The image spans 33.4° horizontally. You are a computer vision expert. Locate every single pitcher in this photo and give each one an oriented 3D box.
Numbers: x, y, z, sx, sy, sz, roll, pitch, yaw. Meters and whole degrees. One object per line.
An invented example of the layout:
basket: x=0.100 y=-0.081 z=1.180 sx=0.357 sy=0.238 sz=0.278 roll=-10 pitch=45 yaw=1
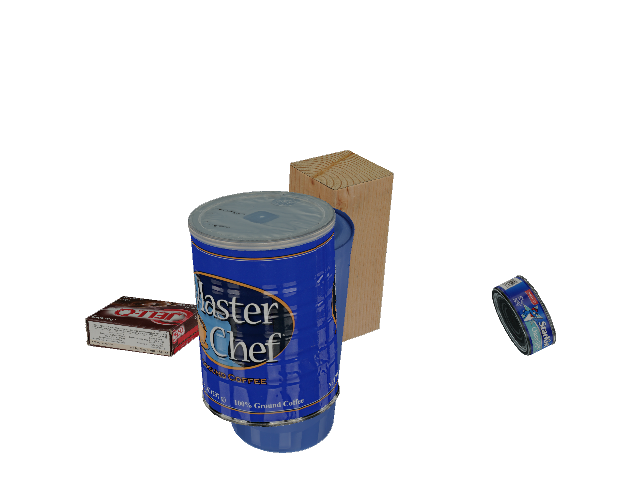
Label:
pitcher: x=-0.041 y=0.092 z=1.056 sx=0.149 sy=0.243 sz=0.145 roll=-11 pitch=30 yaw=-23

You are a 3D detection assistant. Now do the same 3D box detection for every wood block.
wood block: x=0.018 y=0.010 z=1.268 sx=0.090 sy=0.206 sz=0.090 roll=-16 pitch=32 yaw=-33

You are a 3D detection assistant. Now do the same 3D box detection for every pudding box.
pudding box: x=-0.205 y=0.100 z=1.255 sx=0.114 sy=0.039 sz=0.090 roll=3 pitch=14 yaw=18

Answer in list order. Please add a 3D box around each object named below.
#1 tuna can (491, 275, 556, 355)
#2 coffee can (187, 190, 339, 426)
tuna can: x=0.225 y=0.084 z=1.188 sx=0.033 sy=0.086 sz=0.086 roll=-26 pitch=3 yaw=-6
coffee can: x=-0.039 y=0.047 z=0.765 sx=0.103 sy=0.140 sz=0.103 roll=-2 pitch=21 yaw=0
